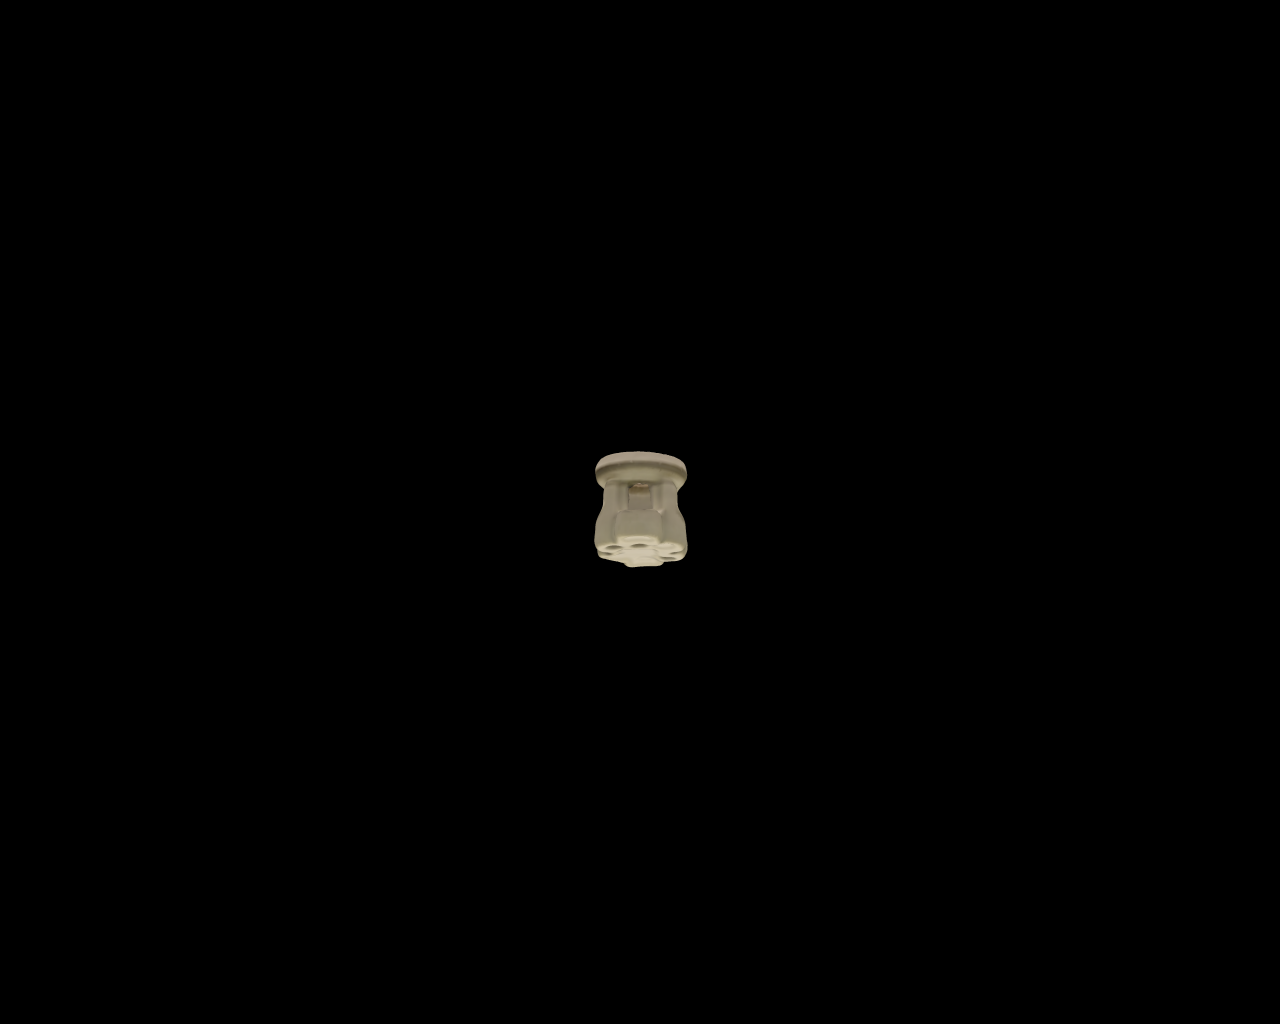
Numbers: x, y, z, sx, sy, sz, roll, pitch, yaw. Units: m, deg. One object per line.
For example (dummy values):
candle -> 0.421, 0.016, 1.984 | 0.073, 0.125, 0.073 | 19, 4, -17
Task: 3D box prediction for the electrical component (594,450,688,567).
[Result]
electrical component -> 0.001, -0.003, 0.650 | 0.058, 0.057, 0.078 | -1, -15, 4
